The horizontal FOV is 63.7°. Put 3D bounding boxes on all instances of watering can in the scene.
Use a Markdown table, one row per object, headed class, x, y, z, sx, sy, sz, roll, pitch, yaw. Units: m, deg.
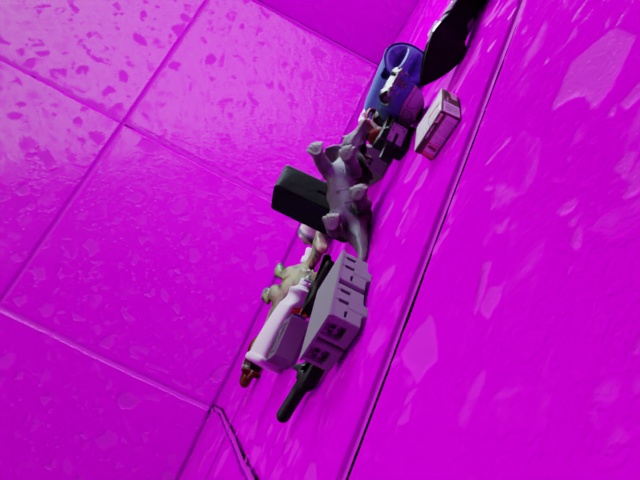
| class | x | y | z | sx | sy | sz | roll | pitch | yaw |
| --- | --- | --- | --- | --- | --- | --- | --- | --- | --- |
| watering can | 0.005 | -0.081 | 1.606 | 0.104 | 0.223 | 0.348 | 31 | 10 | 12 |

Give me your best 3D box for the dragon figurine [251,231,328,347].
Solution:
| class | x | y | z | sx | sy | sz | roll | pitch | yaw |
| --- | --- | --- | --- | --- | --- | --- | --- | --- | --- |
| dragon figurine | -0.083 | 0.159 | 1.522 | 0.121 | 0.414 | 0.241 | 28 | -12 | -13 |
